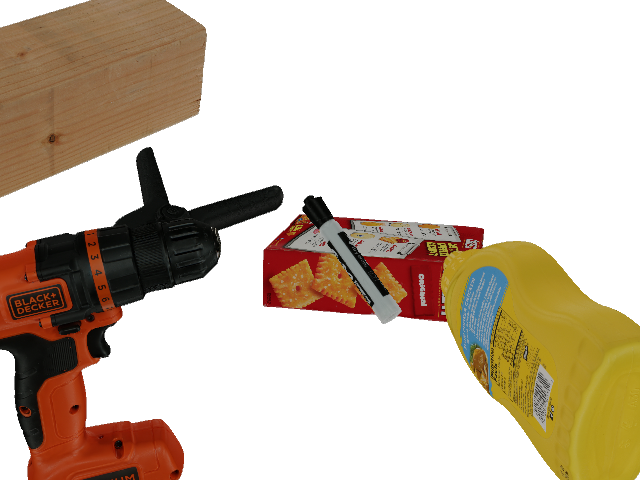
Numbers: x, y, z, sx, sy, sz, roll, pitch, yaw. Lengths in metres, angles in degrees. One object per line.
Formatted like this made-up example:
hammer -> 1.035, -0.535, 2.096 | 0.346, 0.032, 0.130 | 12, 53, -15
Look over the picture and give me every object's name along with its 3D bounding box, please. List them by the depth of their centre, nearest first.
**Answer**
mustard bottle -> 0.120, 0.055, 0.621 | 0.058, 0.096, 0.192 | -8, 28, -18
power drill -> -0.144, 0.080, 0.707 | 0.184, 0.187, 0.057 | -12, 26, -6
marker -> 0.023, 0.013, 0.848 | 0.020, 0.121, 0.020 | -31, -18, -12
wood block -> -0.200, -0.125, 0.861 | 0.090, 0.091, 0.205 | 36, 45, 27
clamp -> -0.154, -0.021, 1.059 | 0.165, 0.036, 0.209 | 21, 41, 18
cracker box -> 0.061, 0.028, 1.133 | 0.214, 0.072, 0.164 | 5, 15, 11
